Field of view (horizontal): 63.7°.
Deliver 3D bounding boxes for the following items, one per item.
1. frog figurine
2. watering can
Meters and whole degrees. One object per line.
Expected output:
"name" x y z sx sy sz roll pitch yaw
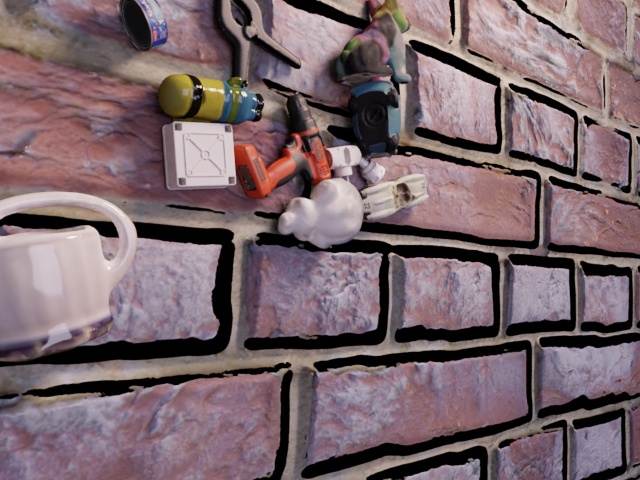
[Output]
"frog figurine" 0.003 -0.050 0.988 0.160 0.135 0.124 -11 39 -44
"watering can" -0.412 0.056 0.683 0.350 0.223 0.104 -13 7 -37
